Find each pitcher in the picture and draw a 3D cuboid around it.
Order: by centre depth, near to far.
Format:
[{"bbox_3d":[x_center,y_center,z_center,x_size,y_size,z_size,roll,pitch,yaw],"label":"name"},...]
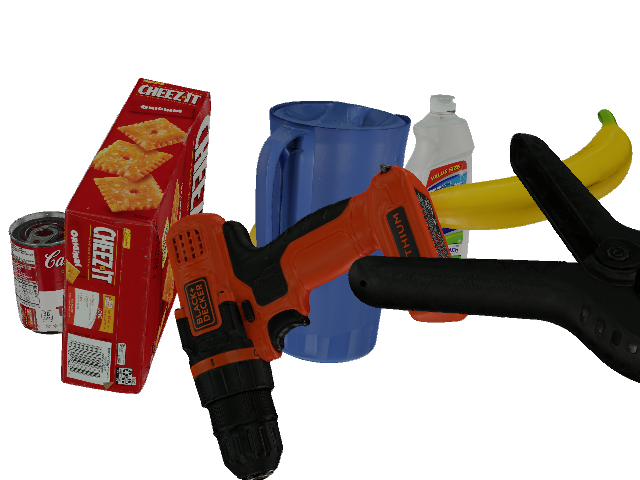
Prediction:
[{"bbox_3d":[0.003,-0.008,1.025,0.149,0.243,0.145,1,18,-9],"label":"pitcher"}]

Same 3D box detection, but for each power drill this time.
[{"bbox_3d":[-0.004,0.046,0.691,0.188,0.184,0.057,-21,-16,16],"label":"power drill"}]

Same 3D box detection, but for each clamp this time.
[{"bbox_3d":[0.129,0.023,0.510,0.164,0.036,0.210,-31,48,-33],"label":"clamp"}]

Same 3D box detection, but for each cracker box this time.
[{"bbox_3d":[-0.143,-0.008,0.855,0.072,0.164,0.213,11,34,1],"label":"cracker box"}]

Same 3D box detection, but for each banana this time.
[{"bbox_3d":[0.162,-0.042,0.779,0.197,0.037,0.070,-23,32,-24],"label":"banana"}]

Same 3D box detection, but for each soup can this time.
[{"bbox_3d":[-0.264,0.032,1.041,0.068,0.102,0.068,1,28,-1],"label":"soup can"}]

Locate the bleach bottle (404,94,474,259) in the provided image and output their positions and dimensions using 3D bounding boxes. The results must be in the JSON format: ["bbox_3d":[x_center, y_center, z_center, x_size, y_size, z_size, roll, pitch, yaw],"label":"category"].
[{"bbox_3d":[0.134,-0.051,1.305,0.102,0.251,0.068,-3,17,-17],"label":"bleach bottle"}]

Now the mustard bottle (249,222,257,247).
[{"bbox_3d":[-0.039,0.021,1.229,0.096,0.192,0.058,-11,29,-26],"label":"mustard bottle"}]
